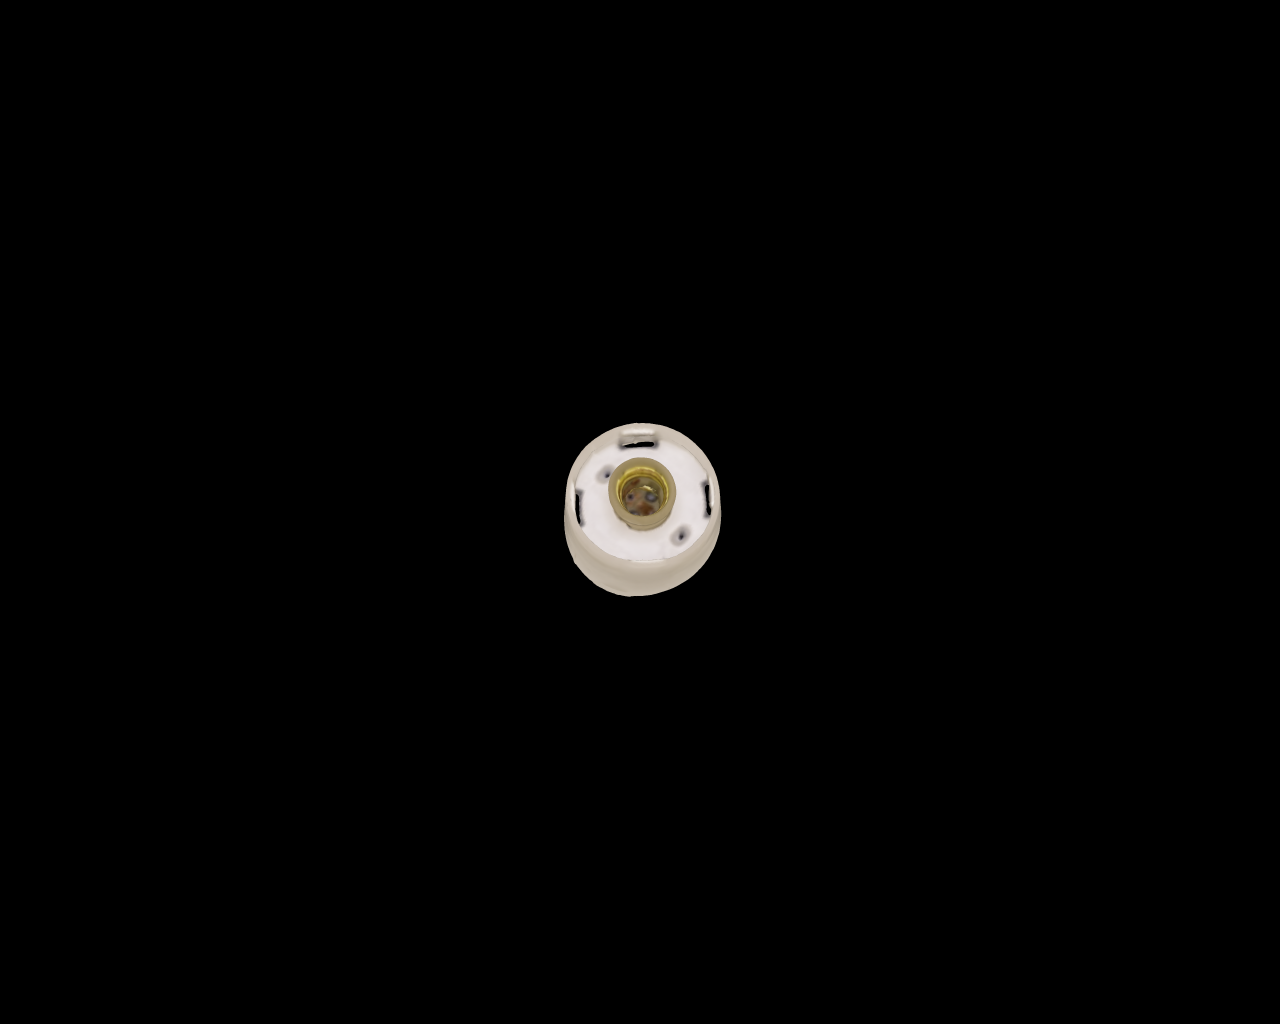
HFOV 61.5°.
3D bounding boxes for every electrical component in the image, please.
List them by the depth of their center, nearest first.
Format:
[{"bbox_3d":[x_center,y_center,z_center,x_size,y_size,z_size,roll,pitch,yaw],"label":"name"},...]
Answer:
[{"bbox_3d":[0.001,-0.003,0.650,0.099,0.099,0.064,0,-20,0],"label":"electrical component"}]
